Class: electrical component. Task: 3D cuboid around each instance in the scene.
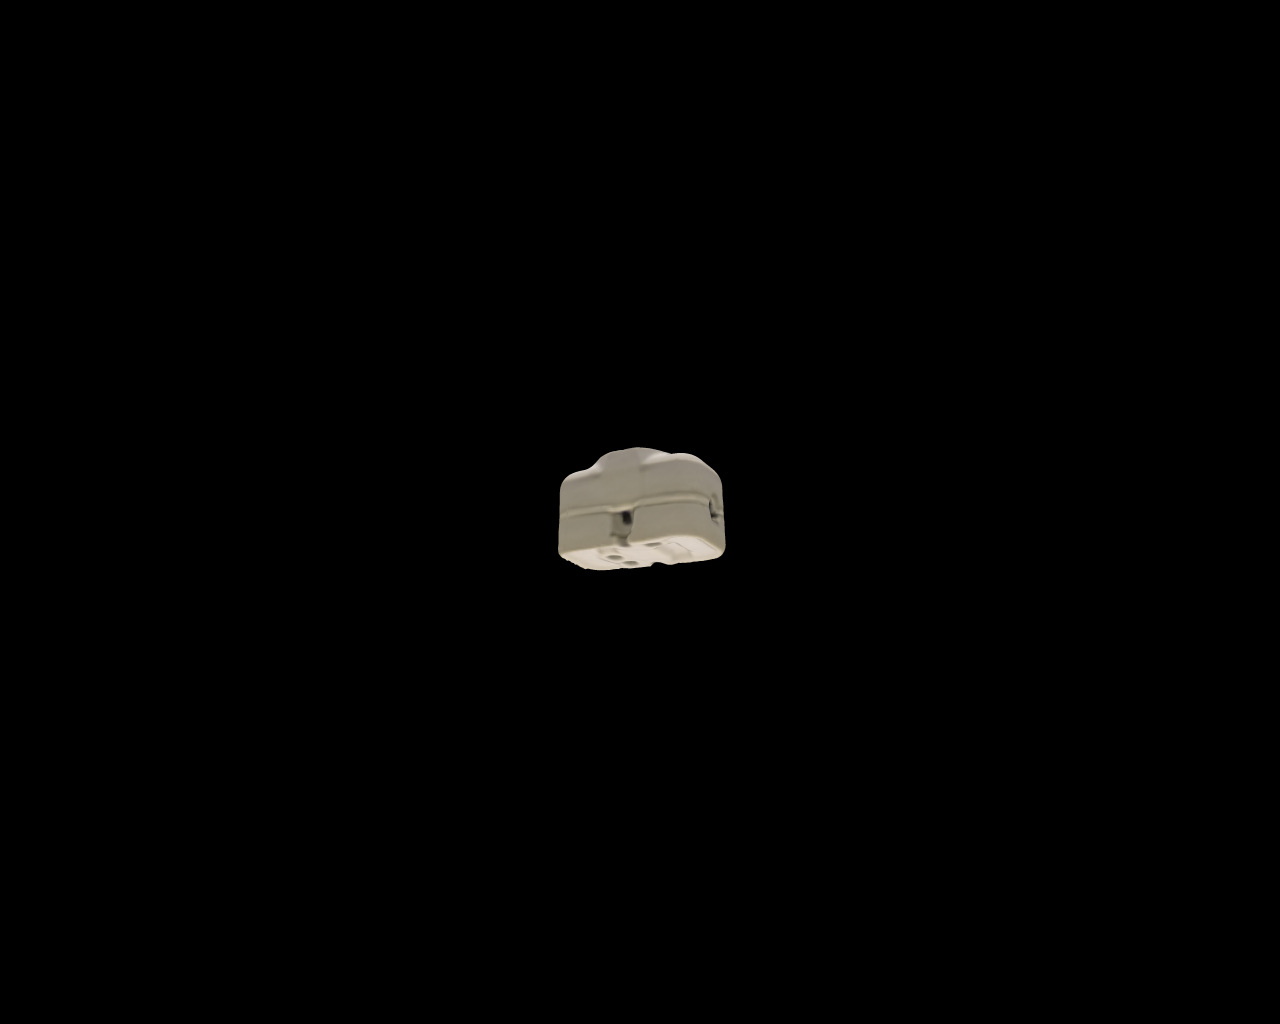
[{"bbox_3d":[0.001,-0.003,0.650,0.095,0.059,0.053,-8,-19,24],"label":"electrical component"}]
